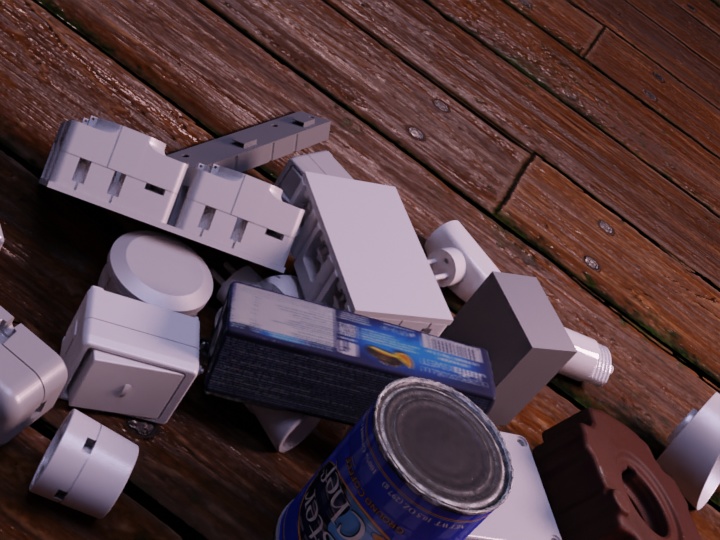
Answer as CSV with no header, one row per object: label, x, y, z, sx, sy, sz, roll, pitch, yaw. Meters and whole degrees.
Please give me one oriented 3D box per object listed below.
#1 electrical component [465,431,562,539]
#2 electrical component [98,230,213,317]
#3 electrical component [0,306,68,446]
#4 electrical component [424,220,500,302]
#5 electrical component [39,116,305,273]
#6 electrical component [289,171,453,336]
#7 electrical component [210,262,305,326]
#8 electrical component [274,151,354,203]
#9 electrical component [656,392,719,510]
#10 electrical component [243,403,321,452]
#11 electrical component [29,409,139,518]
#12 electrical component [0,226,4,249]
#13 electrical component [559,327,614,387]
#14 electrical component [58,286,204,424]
electrical component,0.084,0.174,0.809,0.109,0.056,0.108,15,40,-28
electrical component,-0.155,0.013,0.801,0.080,0.051,0.080,23,36,-18
electrical component,-0.241,0.061,0.670,0.095,0.053,0.059,39,35,5
electrical component,0.090,-0.004,1.038,0.079,0.043,0.077,-11,55,-46
electrical component,-0.147,-0.062,0.842,0.186,0.060,0.105,21,-1,-21
electrical component,0.000,0.000,0.861,0.089,0.061,0.150,7,44,-30
electrical component,-0.087,0.024,0.854,0.079,0.043,0.077,44,35,13
electrical component,-0.042,-0.062,0.977,0.096,0.061,0.061,48,36,18
electrical component,0.320,0.164,0.991,0.064,0.099,0.099,41,34,19
electrical component,-0.065,0.096,0.791,0.065,0.044,0.044,44,35,20
electrical component,-0.169,0.120,0.662,0.047,0.055,0.055,30,35,-14
electrical component,-0.276,-0.020,0.699,0.062,0.096,0.061,4,45,-38
electrical component,0.209,0.083,1.036,0.081,0.043,0.043,22,37,-19
electrical component,-0.152,0.064,0.735,0.096,0.061,0.061,19,38,-23
